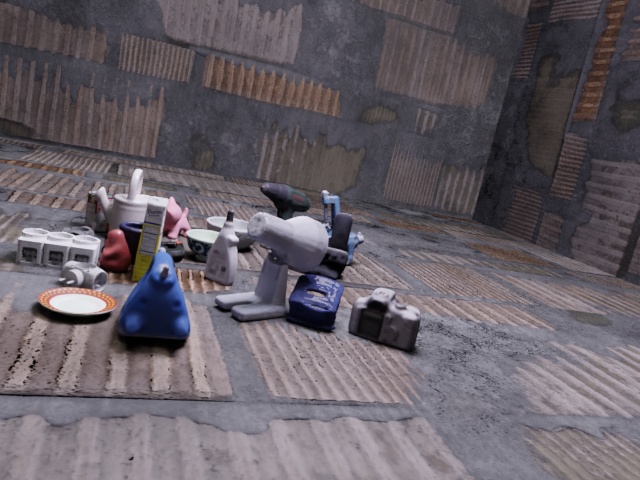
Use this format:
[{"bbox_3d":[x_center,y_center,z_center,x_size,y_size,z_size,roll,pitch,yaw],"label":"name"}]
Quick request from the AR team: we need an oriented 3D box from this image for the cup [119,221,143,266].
[{"bbox_3d":[-0.421,0.009,1.348,0.091,0.095,0.118,15,11,16],"label":"cup"}]

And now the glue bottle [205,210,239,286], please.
[{"bbox_3d":[-0.221,0.014,1.337,0.077,0.173,0.037,18,13,29],"label":"glue bottle"}]

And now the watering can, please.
[{"bbox_3d":[-0.504,-0.094,1.515,0.173,0.194,0.100,6,13,-29],"label":"watering can"}]

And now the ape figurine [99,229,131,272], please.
[{"bbox_3d":[-0.453,0.020,1.265,0.076,0.092,0.078,15,11,15],"label":"ape figurine"}]

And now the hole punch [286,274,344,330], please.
[{"bbox_3d":[-0.008,0.129,1.207,0.108,0.091,0.101,14,11,7],"label":"hole punch"}]

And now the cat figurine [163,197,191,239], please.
[{"bbox_3d":[-0.423,-0.067,1.667,0.067,0.118,0.128,16,12,20],"label":"cat figurine"}]

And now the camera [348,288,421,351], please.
[{"bbox_3d":[0.149,0.155,1.222,0.143,0.101,0.137,16,12,17],"label":"camera"}]

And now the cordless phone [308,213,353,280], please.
[{"bbox_3d":[0.015,0.006,1.606,0.147,0.185,0.094,11,11,-5],"label":"cordless phone"}]

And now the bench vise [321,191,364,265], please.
[{"bbox_3d":[0.039,-0.039,1.768,0.208,0.220,0.121,1,15,-44],"label":"bench vise"}]

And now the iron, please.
[{"bbox_3d":[-0.287,0.081,1.013,0.119,0.141,0.257,8,12,-20],"label":"iron"}]

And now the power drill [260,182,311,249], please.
[{"bbox_3d":[-0.121,-0.074,1.798,0.075,0.208,0.230,19,13,32],"label":"power drill"}]

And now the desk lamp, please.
[{"bbox_3d":[-0.093,0.048,1.198,0.117,0.213,0.204,22,14,40],"label":"desk lamp"}]

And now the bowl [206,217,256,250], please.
[{"bbox_3d":[-0.258,-0.014,1.695,0.167,0.075,0.167,12,11,-2],"label":"bowl"}]
